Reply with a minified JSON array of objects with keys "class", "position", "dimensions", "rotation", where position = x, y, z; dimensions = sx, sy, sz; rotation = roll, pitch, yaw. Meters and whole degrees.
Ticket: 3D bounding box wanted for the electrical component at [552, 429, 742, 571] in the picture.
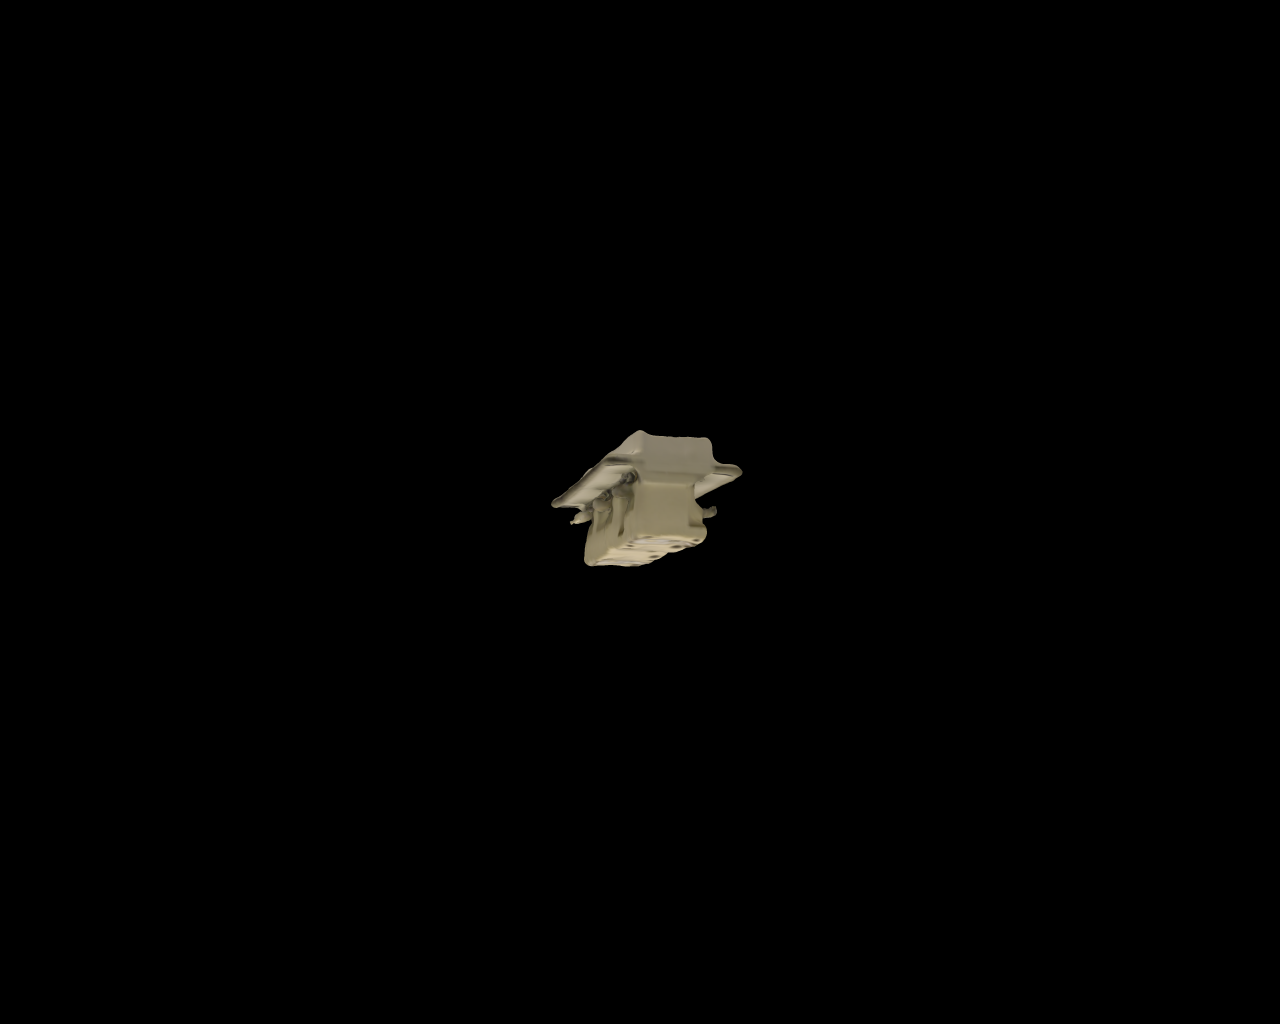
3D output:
[{"class":"electrical component","position":[0.001,-0.003,0.650],"dimensions":[0.079,0.063,0.121],"rotation":[4,-12,-19]}]
